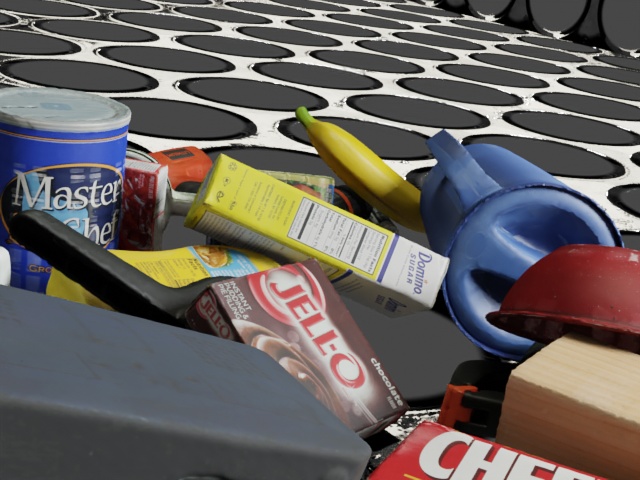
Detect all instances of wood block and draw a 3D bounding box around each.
[{"bbox_3d":[0.197,0.129,0.535,0.206,0.091,0.090,19,21,31],"label":"wood block"}]

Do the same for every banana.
[{"bbox_3d":[0.058,-0.055,0.990,0.197,0.037,0.069,38,25,-26],"label":"banana"}]

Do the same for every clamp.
[{"bbox_3d":[0.148,0.103,0.678,0.120,0.039,0.171,18,17,40],"label":"clamp"},{"bbox_3d":[-0.078,0.070,0.622,0.209,0.036,0.164,13,50,-32],"label":"clamp"}]

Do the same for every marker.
[{"bbox_3d":[0.054,-0.024,1.045,0.020,0.020,0.121,4,18,-12],"label":"marker"}]

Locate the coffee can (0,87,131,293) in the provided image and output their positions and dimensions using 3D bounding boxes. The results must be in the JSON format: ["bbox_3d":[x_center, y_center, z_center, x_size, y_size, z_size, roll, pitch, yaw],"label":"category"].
[{"bbox_3d":[-0.191,-0.029,0.756,0.103,0.140,0.103,7,18,-3],"label":"coffee can"}]

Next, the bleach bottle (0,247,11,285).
[{"bbox_3d":[-0.322,0.034,0.641,0.250,0.068,0.102,4,19,-5],"label":"bleach bottle"}]

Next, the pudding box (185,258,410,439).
[{"bbox_3d":[-0.013,0.070,0.617,0.089,0.039,0.113,-14,67,-47],"label":"pudding box"}]

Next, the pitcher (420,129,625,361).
[{"bbox_3d":[0.143,-0.015,0.867,0.145,0.149,0.243,7,15,-4],"label":"pitcher"}]

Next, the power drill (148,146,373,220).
[{"bbox_3d":[-0.060,-0.038,0.977,0.188,0.057,0.184,16,16,23],"label":"power drill"}]

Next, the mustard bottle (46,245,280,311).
[{"bbox_3d":[-0.077,0.044,0.713,0.191,0.058,0.096,-4,40,-34],"label":"mustard bottle"}]

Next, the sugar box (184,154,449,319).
[{"bbox_3d":[-0.005,0.001,0.763,0.176,0.048,0.093,22,-13,-10],"label":"sugar box"}]

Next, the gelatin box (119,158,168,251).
[{"bbox_3d":[-0.159,-0.020,0.826,0.073,0.089,0.030,11,21,7],"label":"gelatin box"}]

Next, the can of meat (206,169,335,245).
[{"bbox_3d":[-0.040,-0.010,0.834,0.102,0.084,0.057,5,-3,-11],"label":"can of meat"}]

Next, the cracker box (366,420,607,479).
[{"bbox_3d":[0.076,0.158,0.423,0.164,0.072,0.213,16,19,21],"label":"cracker box"}]

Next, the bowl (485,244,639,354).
[{"bbox_3d":[0.187,0.040,0.657,0.162,0.055,0.162,13,-8,2],"label":"bowl"}]
